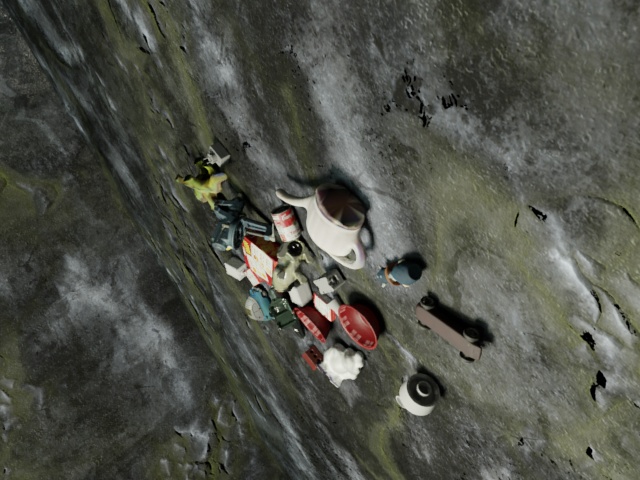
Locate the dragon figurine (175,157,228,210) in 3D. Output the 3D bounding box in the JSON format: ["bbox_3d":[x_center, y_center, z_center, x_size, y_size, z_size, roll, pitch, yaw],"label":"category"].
[{"bbox_3d":[-0.393,-0.179,1.926,0.413,0.123,0.238,20,152,51],"label":"dragon figurine"}]

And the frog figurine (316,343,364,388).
[{"bbox_3d":[0.088,0.414,1.774,0.157,0.123,0.139,-41,72,25],"label":"frog figurine"}]

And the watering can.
[{"bbox_3d":[0.004,-0.069,1.380,0.351,0.105,0.219,45,148,18],"label":"watering can"}]
